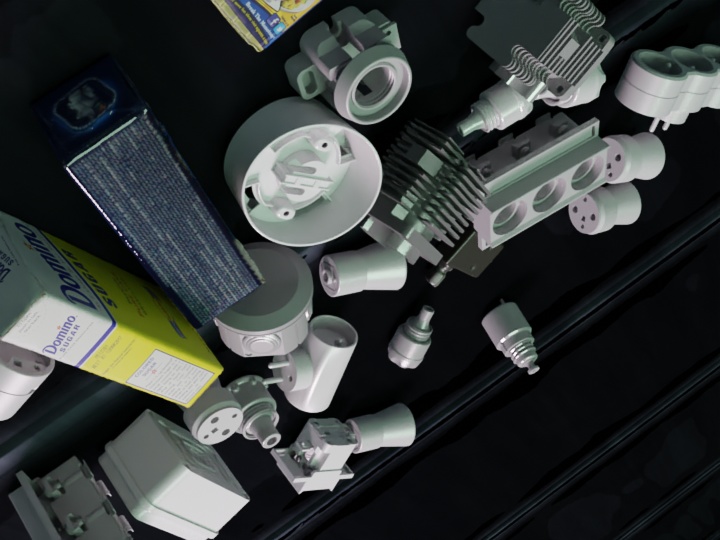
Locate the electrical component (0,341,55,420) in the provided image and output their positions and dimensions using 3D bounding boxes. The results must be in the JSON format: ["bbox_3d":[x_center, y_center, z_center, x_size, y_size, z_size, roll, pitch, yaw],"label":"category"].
[{"bbox_3d":[-0.242,0.067,0.721,0.047,0.055,0.055,-50,144,19],"label":"electrical component"}]

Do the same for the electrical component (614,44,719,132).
[{"bbox_3d":[0.282,-0.156,0.965,0.138,0.052,0.073,-12,136,-35],"label":"electrical component"}]

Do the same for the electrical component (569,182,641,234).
[{"bbox_3d":[0.235,-0.060,1.033,0.055,0.045,0.045,-15,138,-30],"label":"electrical component"}]

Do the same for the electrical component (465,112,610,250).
[{"bbox_3d":[0.142,-0.080,0.909,0.121,0.063,0.078,-30,143,-15],"label":"electrical component"}]

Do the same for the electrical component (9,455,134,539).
[{"bbox_3d":[-0.215,0.209,0.840,0.063,0.121,0.078,-35,145,-13],"label":"electrical component"}]

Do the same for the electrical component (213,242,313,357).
[{"bbox_3d":[-0.074,0.023,0.807,0.080,0.080,0.051,-28,148,-17],"label":"electrical component"}]

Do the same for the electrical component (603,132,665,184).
[{"bbox_3d":[0.248,-0.104,0.997,0.055,0.045,0.045,-9,134,-36],"label":"electrical component"}]

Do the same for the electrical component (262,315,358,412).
[{"bbox_3d":[-0.049,0.083,0.924,0.079,0.044,0.077,-7,133,-38],"label":"electrical component"}]

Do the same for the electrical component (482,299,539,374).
[{"bbox_3d":[0.154,0.068,1.074,0.040,0.078,0.040,-23,154,-12],"label":"electrical component"}]

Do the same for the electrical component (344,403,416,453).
[{"bbox_3d":[0.017,0.160,1.073,0.065,0.044,0.044,-8,134,-31],"label":"electrical component"}]

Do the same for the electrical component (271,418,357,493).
[{"bbox_3d":[-0.039,0.177,1.038,0.081,0.042,0.063,7,122,-48],"label":"electrical component"}]

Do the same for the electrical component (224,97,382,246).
[{"bbox_3d":[-0.042,-0.069,0.749,0.099,0.064,0.099,-25,142,-21],"label":"electrical component"}]

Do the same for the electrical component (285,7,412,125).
[{"bbox_3d":[-0.002,-0.134,0.721,0.078,0.057,0.058,-32,144,-12],"label":"electrical component"}]

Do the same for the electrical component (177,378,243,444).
[{"bbox_3d":[-0.126,0.107,0.870,0.045,0.055,0.045,-25,142,-21],"label":"electrical component"}]

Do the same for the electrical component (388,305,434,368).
[{"bbox_3d":[0.051,0.060,1.002,0.035,0.035,0.061,0,126,-43],"label":"electrical component"}]

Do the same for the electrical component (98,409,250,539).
[{"bbox_3d":[-0.154,0.174,0.897,0.057,0.078,0.113,-44,145,0],"label":"electrical component"}]

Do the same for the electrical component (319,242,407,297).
[{"bbox_3d":[0.000,0.000,0.884,0.065,0.044,0.044,-11,136,-28],"label":"electrical component"}]

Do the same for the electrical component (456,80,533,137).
[{"bbox_3d":[0.104,-0.125,0.850,0.061,0.035,0.035,-32,144,-8],"label":"electrical component"}]

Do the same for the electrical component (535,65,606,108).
[{"bbox_3d":[0.163,-0.152,0.868,0.062,0.043,0.043,-18,139,-27],"label":"electrical component"}]

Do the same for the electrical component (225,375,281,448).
[{"bbox_3d":[-0.090,0.123,0.915,0.048,0.062,0.048,-25,142,-21],"label":"electrical component"}]
